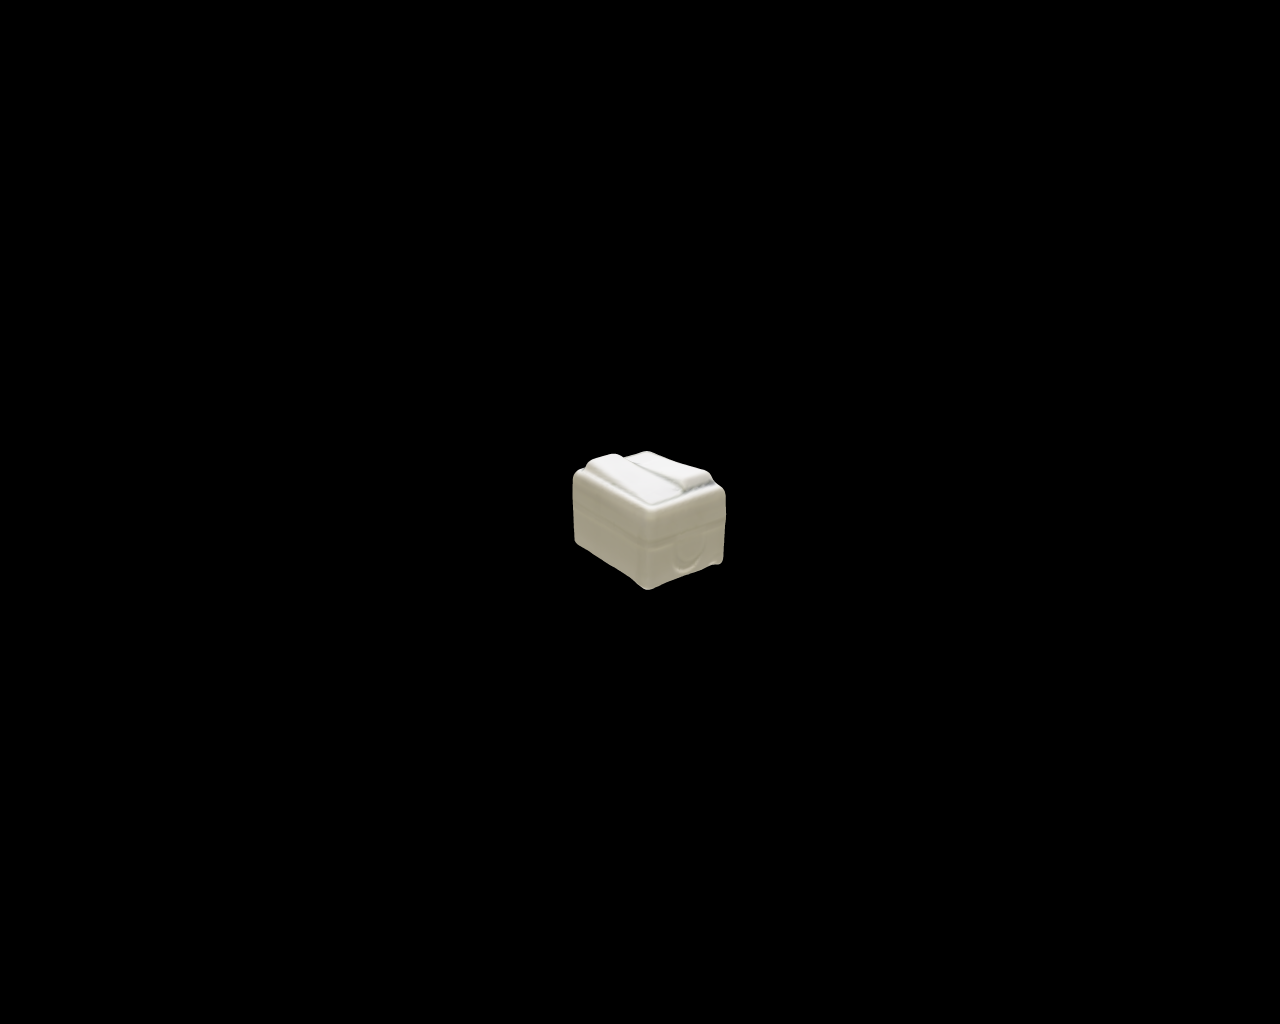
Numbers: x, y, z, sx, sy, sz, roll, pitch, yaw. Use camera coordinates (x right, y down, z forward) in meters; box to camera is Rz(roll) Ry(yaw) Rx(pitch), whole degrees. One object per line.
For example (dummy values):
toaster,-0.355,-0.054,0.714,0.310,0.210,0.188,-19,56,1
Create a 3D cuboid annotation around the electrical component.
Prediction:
electrical component,0.001,-0.003,0.650,0.062,0.061,0.096,-17,29,-32
